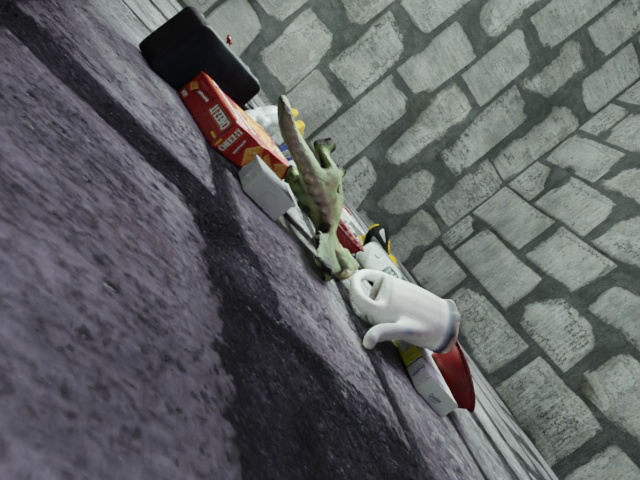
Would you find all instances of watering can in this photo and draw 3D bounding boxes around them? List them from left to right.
[{"bbox_3d":[0.158,0.149,0.969,0.224,0.103,0.352,23,17,-4],"label":"watering can"}]

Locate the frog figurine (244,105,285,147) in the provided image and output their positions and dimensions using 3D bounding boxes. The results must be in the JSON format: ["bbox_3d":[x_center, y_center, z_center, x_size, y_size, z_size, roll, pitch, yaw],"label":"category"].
[{"bbox_3d":[-0.159,-0.302,1.313,0.138,0.123,0.158,14,-9,39],"label":"frog figurine"}]

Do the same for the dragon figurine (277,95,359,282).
[{"bbox_3d":[0.003,-0.047,0.928,0.403,0.122,0.248,56,18,-59],"label":"dragon figurine"}]
